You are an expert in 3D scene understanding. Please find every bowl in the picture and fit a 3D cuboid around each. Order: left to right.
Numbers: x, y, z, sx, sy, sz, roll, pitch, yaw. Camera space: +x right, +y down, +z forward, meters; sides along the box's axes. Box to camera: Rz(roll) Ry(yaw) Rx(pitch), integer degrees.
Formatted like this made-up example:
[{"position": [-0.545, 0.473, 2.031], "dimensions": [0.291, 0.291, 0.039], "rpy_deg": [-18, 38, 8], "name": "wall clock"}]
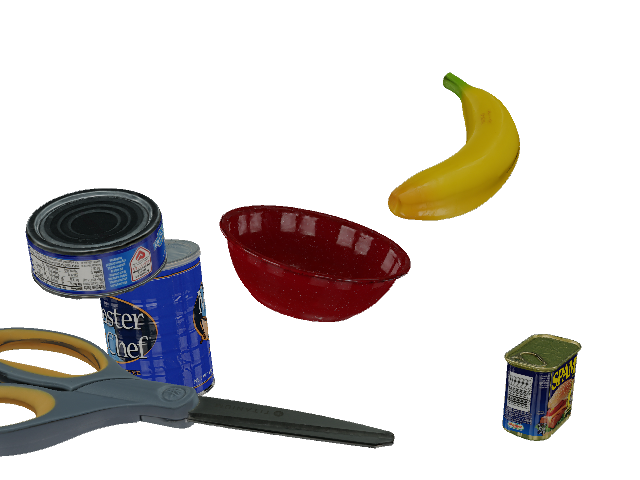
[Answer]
[{"position": [-0.009, 0.024, 0.885], "dimensions": [0.162, 0.055, 0.162], "rpy_deg": [12, 18, -4], "name": "bowl"}]

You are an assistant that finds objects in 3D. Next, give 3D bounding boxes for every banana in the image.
[{"position": [0.099, -0.057, 0.728], "dimensions": [0.070, 0.037, 0.197], "rpy_deg": [13, 33, 10], "name": "banana"}]

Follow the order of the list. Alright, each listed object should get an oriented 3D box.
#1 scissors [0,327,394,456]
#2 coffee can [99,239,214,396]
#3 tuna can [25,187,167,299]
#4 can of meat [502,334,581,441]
[{"position": [-0.079, 0.077, 0.453], "dimensions": [0.202, 0.016, 0.096], "rpy_deg": [14, 28, 25], "name": "scissors"}, {"position": [-0.162, 0.079, 1.045], "dimensions": [0.103, 0.140, 0.103], "rpy_deg": [-5, 14, 1], "name": "coffee can"}, {"position": [-0.141, 0.000, 0.672], "dimensions": [0.086, 0.034, 0.086], "rpy_deg": [-1, 30, 0], "name": "tuna can"}, {"position": [0.234, 0.156, 1.136], "dimensions": [0.058, 0.084, 0.101], "rpy_deg": [12, 18, 32], "name": "can of meat"}]
